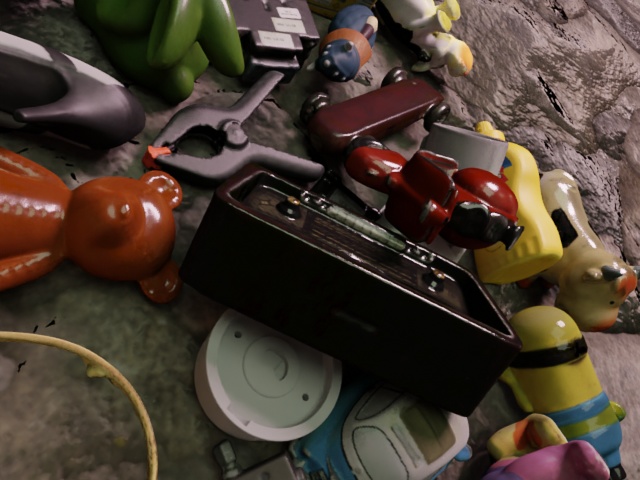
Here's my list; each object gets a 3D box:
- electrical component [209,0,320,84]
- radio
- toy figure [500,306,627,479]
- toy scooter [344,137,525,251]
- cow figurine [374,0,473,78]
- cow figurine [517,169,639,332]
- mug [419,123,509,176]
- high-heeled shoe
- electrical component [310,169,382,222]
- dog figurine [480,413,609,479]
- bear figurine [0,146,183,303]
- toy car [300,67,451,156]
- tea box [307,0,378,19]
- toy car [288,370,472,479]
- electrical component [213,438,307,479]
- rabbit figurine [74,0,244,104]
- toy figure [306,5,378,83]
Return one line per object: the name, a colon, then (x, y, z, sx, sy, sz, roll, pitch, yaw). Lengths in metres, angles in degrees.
electrical component: (-0.068, -0.232, 0.573, 0.115, 0.058, 0.134, -6, 70, -30)
radio: (0.023, 0.029, 0.408, 0.229, 0.073, 0.131, 28, 19, -6)
toy figure: (0.247, 0.153, 0.540, 0.082, 0.089, 0.180, -7, 68, -40)
toy scooter: (0.111, -0.032, 0.473, 0.184, 0.075, 0.135, 18, 19, -18)
cow figurine: (0.128, -0.278, 0.697, 0.068, 0.098, 0.167, -45, 111, -43)
cow figurine: (0.283, 0.010, 0.610, 0.085, 0.127, 0.195, 3, 63, -25)
mug: (0.139, -0.069, 0.589, 0.081, 0.110, 0.107, 3, 108, -36)
high-heeled shoe: (-0.265, -0.132, 0.416, 0.249, 0.086, 0.145, 23, 20, 3)
electrical component: (-0.001, -0.002, 0.503, 0.075, 0.048, 0.119, 42, 52, -4)
dog figurine: (0.133, 0.244, 0.429, 0.219, 0.191, 0.108, -30, 85, -2)
bear figurine: (-0.183, -0.014, 0.358, 0.196, 0.132, 0.120, 6, 77, -21)
toy car: (0.066, -0.139, 0.606, 0.089, 0.053, 0.202, 43, 49, 21)
tea box: (-0.007, -0.331, 0.633, 0.169, 0.098, 0.068, 13, 62, -26)
toy car: (0.060, 0.149, 0.428, 0.161, 0.103, 0.109, -22, 78, -38)
electrical component: (-0.040, 0.183, 0.386, 0.063, 0.021, 0.094, -25, 78, -5)
rabbit figurine: (-0.130, -0.207, 0.454, 0.121, 0.170, 0.159, -9, 71, -32)
toy figure: (0.032, -0.220, 0.611, 0.058, 0.064, 0.154, 30, 44, -12)
